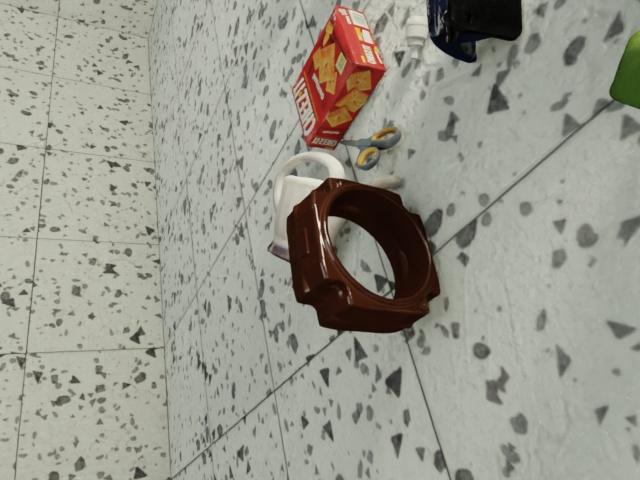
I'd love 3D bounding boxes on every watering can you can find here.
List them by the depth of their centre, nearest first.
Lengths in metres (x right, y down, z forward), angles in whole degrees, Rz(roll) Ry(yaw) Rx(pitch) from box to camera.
[{"bbox_3d":[0.003,-0.048,0.950,0.350,0.104,0.223,20,100,52],"label":"watering can"}]
